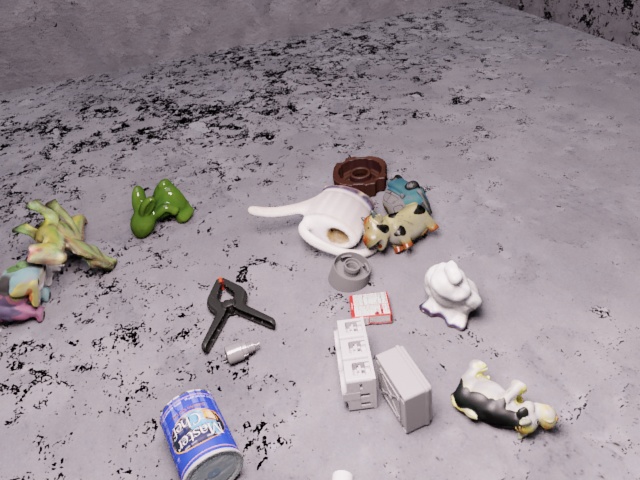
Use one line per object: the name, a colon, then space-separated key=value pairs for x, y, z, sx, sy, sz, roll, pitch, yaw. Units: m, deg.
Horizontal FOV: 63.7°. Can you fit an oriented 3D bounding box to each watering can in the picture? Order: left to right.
watering can: x=0.004 y=-0.069 z=1.364 sx=0.348 sy=0.101 sz=0.229 roll=23 pitch=44 yaw=8

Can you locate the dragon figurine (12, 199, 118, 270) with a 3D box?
dragon figurine: x=-0.641 y=0.007 z=1.351 sx=0.243 sy=0.122 sz=0.411 roll=39 pitch=6 yaw=3

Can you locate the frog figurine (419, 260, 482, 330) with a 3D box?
frog figurine: x=0.279 y=0.094 z=1.089 sx=0.123 sy=0.156 sz=0.140 roll=-19 pitch=38 yaw=-19
